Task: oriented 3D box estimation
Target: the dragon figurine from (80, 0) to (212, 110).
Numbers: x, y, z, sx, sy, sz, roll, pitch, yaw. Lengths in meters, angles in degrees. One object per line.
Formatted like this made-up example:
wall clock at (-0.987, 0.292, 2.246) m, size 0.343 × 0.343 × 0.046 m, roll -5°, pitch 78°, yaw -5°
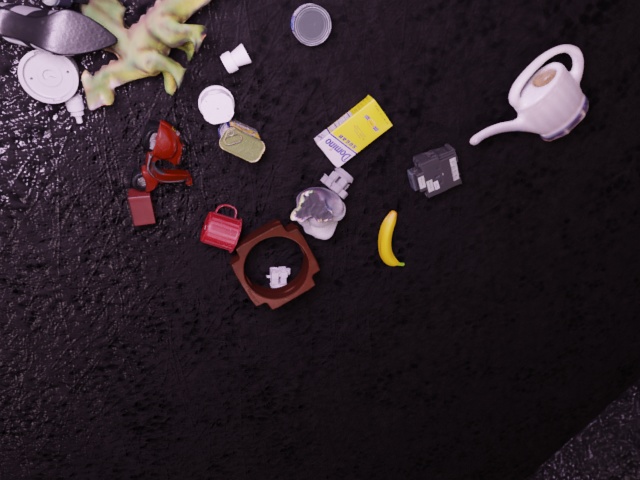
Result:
dragon figurine at (-0.356, -0.431, 1.025) m, size 0.241 × 0.405 × 0.124 m, roll 24°, pitch 19°, yaw -19°

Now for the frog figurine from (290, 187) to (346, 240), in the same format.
frog figurine at (0.004, -0.068, 1.354) m, size 0.137 × 0.124 × 0.158 m, roll -18°, pitch -19°, yaw 14°

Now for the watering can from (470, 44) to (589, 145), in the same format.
watering can at (0.562, -0.338, 1.346) m, size 0.222 × 0.345 × 0.106 m, roll 34°, pitch 14°, yaw -30°
